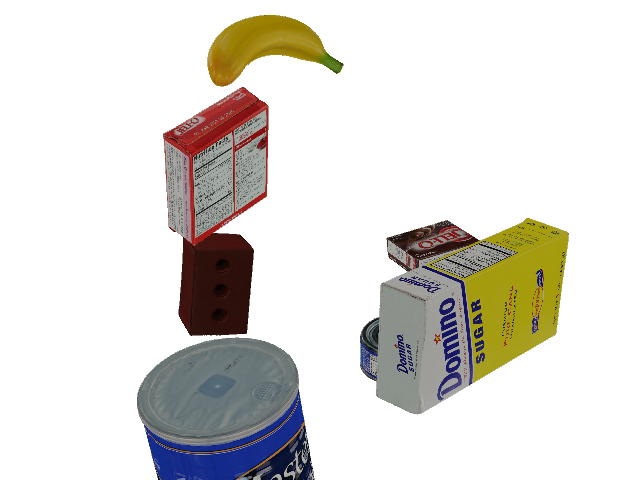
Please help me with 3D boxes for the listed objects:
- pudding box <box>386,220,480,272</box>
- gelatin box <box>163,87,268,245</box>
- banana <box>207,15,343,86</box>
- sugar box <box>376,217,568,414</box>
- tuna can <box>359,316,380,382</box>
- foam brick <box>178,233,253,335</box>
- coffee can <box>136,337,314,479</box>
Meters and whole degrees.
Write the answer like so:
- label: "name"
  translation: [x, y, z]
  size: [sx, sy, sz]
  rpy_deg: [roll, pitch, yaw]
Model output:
- label: "pudding box"
  translation: [0.169, 0.013, 1.595]
  size: [0.113, 0.039, 0.090]
  rpy_deg: [-18, 27, -21]
- label: "gelatin box"
  translation: [-0.071, -0.051, 0.730]
  size: [0.030, 0.089, 0.073]
  rpy_deg: [35, 53, 26]
- label: "banana"
  translation: [-0.050, -0.177, 0.978]
  size: [0.070, 0.037, 0.197]
  rpy_deg: [41, 32, 20]
- label: "sugar box"
  translation: [0.115, 0.052, 0.784]
  size: [0.048, 0.093, 0.175]
  rpy_deg: [20, 30, 38]
- label: "tuna can"
  translation: [0.079, 0.101, 1.004]
  size: [0.086, 0.034, 0.086]
  rpy_deg: [-2, 24, 1]
- label: "foam brick"
  translation: [-0.091, 0.036, 0.919]
  size: [0.053, 0.078, 0.051]
  rpy_deg: [0, 15, -19]
- label: "coffee can"
  translation: [-0.056, 0.150, 0.702]
  size: [0.103, 0.140, 0.103]
  rpy_deg: [-6, 29, 3]
